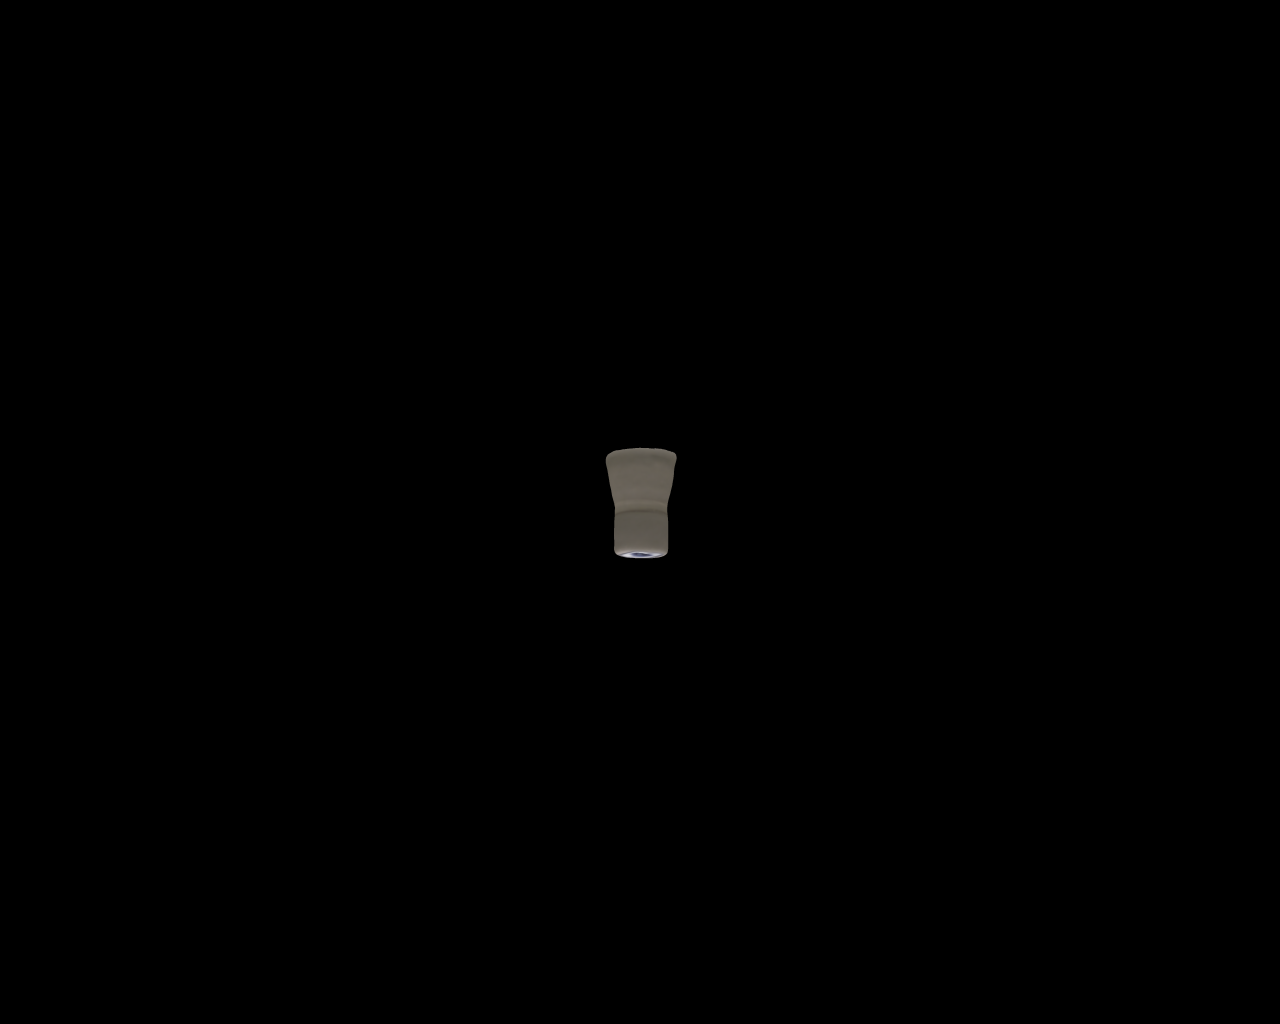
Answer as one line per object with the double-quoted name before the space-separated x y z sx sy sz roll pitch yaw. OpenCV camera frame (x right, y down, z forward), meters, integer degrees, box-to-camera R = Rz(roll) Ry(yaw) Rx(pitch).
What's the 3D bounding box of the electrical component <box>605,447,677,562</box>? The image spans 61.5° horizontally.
"electrical component" 0.001 -0.003 0.650 0.044 0.065 0.044 0 -12 0
